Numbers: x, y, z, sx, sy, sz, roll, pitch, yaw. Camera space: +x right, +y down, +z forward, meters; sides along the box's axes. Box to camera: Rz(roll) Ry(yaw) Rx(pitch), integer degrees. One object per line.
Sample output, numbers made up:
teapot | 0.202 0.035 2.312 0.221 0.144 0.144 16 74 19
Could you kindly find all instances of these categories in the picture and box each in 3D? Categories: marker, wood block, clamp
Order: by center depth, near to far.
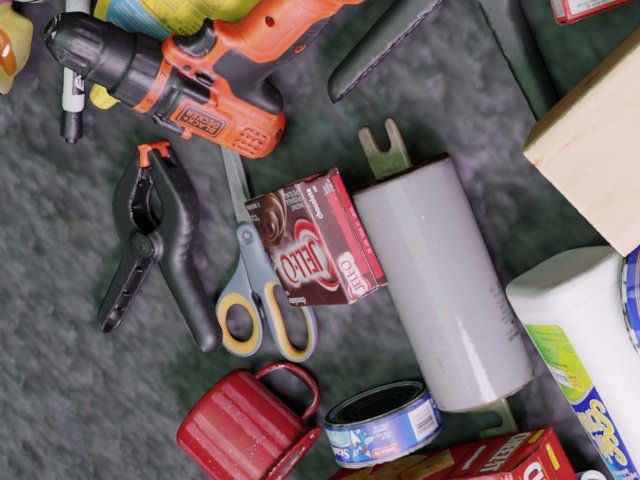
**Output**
wood block | 0.227 -0.099 0.623 0.090 0.090 0.206 45 112 -1
clamp | 0.105 -0.168 0.700 0.164 0.036 0.210 18 110 9
marker | -0.196 -0.136 0.852 0.020 0.020 0.121 15 111 19
clamp | -0.139 0.008 0.860 0.120 0.039 0.171 -3 97 24

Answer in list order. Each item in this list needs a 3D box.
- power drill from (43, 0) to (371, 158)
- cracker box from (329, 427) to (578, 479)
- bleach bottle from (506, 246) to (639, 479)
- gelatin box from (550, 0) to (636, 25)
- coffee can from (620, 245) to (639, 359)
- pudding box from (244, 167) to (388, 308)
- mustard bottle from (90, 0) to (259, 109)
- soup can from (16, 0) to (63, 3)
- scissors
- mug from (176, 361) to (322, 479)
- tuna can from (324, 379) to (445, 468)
power drill | -0.067 -0.150 0.716 0.184 0.057 0.188 23 130 -30
cracker box | 0.103 0.237 0.775 0.214 0.071 0.164 -23 95 45
bleach bottle | 0.216 0.127 0.707 0.068 0.103 0.251 -29 94 -11
gelatin box | 0.171 -0.186 0.655 0.073 0.030 0.089 -19 99 0
coffee can | 0.264 0.029 0.622 0.141 0.102 0.103 -15 100 46
pudding box | -0.005 0.001 0.766 0.090 0.039 0.114 66 159 -5
mustard bottle | -0.109 -0.164 0.781 0.096 0.058 0.192 40 119 -15
soup can | -0.187 -0.210 0.779 0.069 0.102 0.068 7 108 22
scissors | -0.067 0.009 0.841 0.096 0.016 0.202 -24 95 28
mug | -0.051 0.147 0.843 0.081 0.093 0.117 41 87 13
tuna can | 0.047 0.134 0.790 0.086 0.086 0.034 -17 97 27
